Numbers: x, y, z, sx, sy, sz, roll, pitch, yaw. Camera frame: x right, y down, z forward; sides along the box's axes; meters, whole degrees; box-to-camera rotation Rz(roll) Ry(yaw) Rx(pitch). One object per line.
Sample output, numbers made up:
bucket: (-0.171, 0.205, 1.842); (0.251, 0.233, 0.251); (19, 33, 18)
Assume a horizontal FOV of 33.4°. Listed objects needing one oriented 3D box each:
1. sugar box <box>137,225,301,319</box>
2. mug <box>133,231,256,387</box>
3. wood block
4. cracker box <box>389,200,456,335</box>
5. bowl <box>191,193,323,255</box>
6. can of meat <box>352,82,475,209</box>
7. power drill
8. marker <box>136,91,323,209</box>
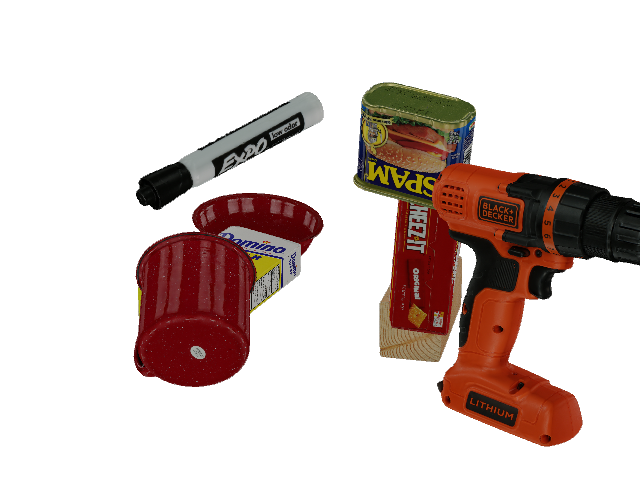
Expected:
sugar box: (-0.102, 0.041, 1.118); (0.093, 0.048, 0.176); (15, 31, 24)
mug: (-0.102, 0.061, 0.802); (0.117, 0.081, 0.093); (-37, -54, 27)
wood block: (0.155, 0.097, 1.612); (0.091, 0.090, 0.205); (4, 20, 15)
cracker box: (0.125, -0.013, 1.220); (0.072, 0.164, 0.213); (6, 22, 8)
bowl: (-0.079, -0.003, 1.321); (0.162, 0.055, 0.162); (4, 25, -2)
can of meat: (0.082, -0.083, 0.928); (0.102, 0.084, 0.057); (17, 35, 21)
power drill: (0.157, 0.046, 0.759); (0.185, 0.188, 0.057); (18, 21, 42)
marker: (-0.048, -0.049, 0.575); (0.120, 0.020, 0.020); (-32, 17, -31)
